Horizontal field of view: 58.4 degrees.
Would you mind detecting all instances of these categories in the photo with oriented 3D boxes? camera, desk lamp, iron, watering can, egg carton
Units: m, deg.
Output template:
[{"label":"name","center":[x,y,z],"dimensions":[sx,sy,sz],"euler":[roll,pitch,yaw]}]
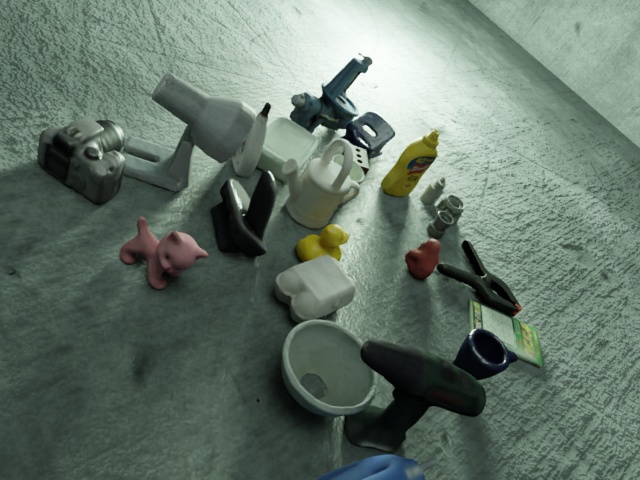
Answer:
[{"label":"camera","center":[-0.394,-0.160,1.009],"dimensions":[0.143,0.100,0.137],"euler":[35,40,2]},{"label":"desk lamp","center":[-0.245,-0.193,1.054],"dimensions":[0.204,0.213,0.118],"euler":[18,42,-18]},{"label":"iron","center":[0.039,0.351,0.754],"dimensions":[0.259,0.141,0.118],"euler":[-5,53,-37]},{"label":"watering can","center":[0.006,-0.121,1.165],"dimensions":[0.173,0.194,0.100],"euler":[-11,57,-40]},{"label":"egg carton","center":[-0.007,0.089,1.043],"dimensions":[0.151,0.069,0.107],"euler":[-20,63,-44]}]

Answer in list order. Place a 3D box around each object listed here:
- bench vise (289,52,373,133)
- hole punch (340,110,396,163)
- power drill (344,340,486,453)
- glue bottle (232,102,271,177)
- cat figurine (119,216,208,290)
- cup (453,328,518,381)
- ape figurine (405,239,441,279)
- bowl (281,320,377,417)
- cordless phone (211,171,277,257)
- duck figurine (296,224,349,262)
[{"label":"bench vise","center":[0.037,-0.351,1.397],"dimensions":[0.121,0.219,0.208],"euler":[44,41,13]},{"label":"hole punch","center":[0.125,-0.269,1.475],"dimensions":[0.108,0.091,0.101],"euler":[46,41,15]},{"label":"power drill","center":[0.124,0.240,0.870],"dimensions":[0.230,0.208,0.075],"euler":[17,42,-19]},{"label":"glue bottle","center":[-0.136,-0.214,1.180],"dimensions":[0.037,0.173,0.078],"euler":[4,48,-31]},{"label":"cat figurine","center":[-0.248,0.013,0.919],"dimensions":[0.127,0.117,0.067],"euler":[38,40,5]},{"label":"cup","center":[0.307,0.232,1.091],"dimensions":[0.118,0.095,0.091],"euler":[15,43,-21]},{"label":"ape figurine","center":[0.230,0.033,1.241],"dimensions":[0.078,0.092,0.076],"euler":[22,41,-13]},{"label":"bowl","center":[0.004,0.216,0.918],"dimensions":[0.168,0.074,0.167],"euler":[19,42,-17]},{"label":"cordless phone","center":[-0.122,-0.073,1.038],"dimensions":[0.094,0.185,0.147],"euler":[1,50,-33]},{"label":"duck figurine","center":[0.010,0.004,1.127],"dimensions":[0.105,0.086,0.077],"euler":[-1,50,-34]}]
